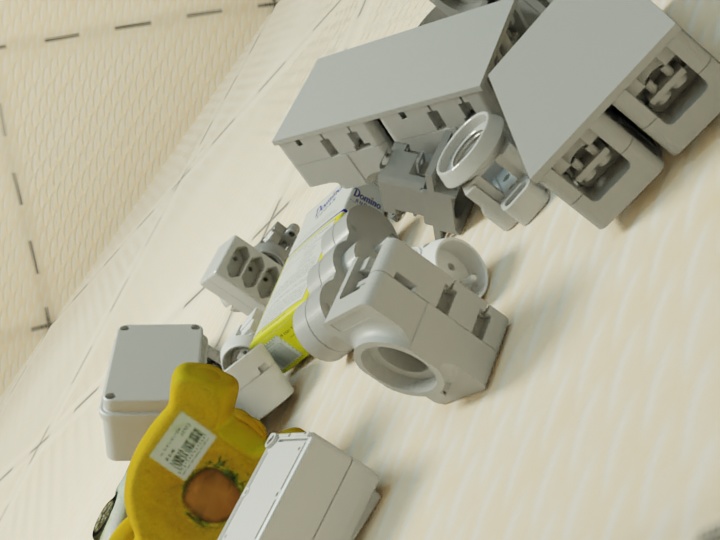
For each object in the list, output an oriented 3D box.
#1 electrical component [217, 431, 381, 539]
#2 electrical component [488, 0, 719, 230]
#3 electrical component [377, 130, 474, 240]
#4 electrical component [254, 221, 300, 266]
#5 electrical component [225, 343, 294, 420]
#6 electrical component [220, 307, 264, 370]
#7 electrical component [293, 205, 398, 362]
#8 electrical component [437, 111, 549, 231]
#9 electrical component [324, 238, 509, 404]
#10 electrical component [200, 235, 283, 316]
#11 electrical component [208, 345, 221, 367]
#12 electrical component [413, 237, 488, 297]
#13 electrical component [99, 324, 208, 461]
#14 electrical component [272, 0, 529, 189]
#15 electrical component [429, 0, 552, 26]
[{"bbox_3d":[-0.038,0.150,0.630,0.062,0.061,0.096,-19,39,62],"label":"electrical component"},{"bbox_3d":[0.144,-0.110,0.637,0.105,0.060,0.186,-48,18,20],"label":"electrical component"},{"bbox_3d":[0.048,-0.061,0.772,0.081,0.064,0.042,76,-147,-54],"label":"electrical component"},{"bbox_3d":[-0.089,-0.013,1.100,0.066,0.048,0.055,-46,11,26],"label":"electrical component"},{"bbox_3d":[-0.086,0.094,0.861,0.055,0.047,0.055,-38,-1,-1],"label":"electrical component"},{"bbox_3d":[-0.097,0.071,0.965,0.066,0.048,0.055,-47,11,25],"label":"electrical component"},{"bbox_3d":[0.000,0.000,0.826,0.074,0.052,0.138,-40,23,41],"label":"electrical component"},{"bbox_3d":[0.088,-0.068,0.711,0.058,0.057,0.078,-49,18,17],"label":"electrical component"},{"bbox_3d":[0.031,0.034,0.615,0.050,0.089,0.055,-30,30,54],"label":"electrical component"},{"bbox_3d":[-0.112,0.018,1.036,0.076,0.083,0.047,-31,29,53],"label":"electrical component"},{"bbox_3d":[-0.197,0.121,1.106,0.105,0.060,0.186,-59,18,-12],"label":"electrical component"},{"bbox_3d":[0.037,0.027,0.689,0.077,0.044,0.079,-36,25,46],"label":"electrical component"},{"bbox_3d":[-0.163,0.096,0.866,0.113,0.078,0.057,-98,9,-59],"label":"electrical component"},{"bbox_3d":[0.038,-0.129,0.824,0.186,0.060,0.105,-9,42,36],"label":"electrical component"},{"bbox_3d":[0.132,-0.238,0.832,0.060,0.105,0.186,-61,18,-21],"label":"electrical component"}]
